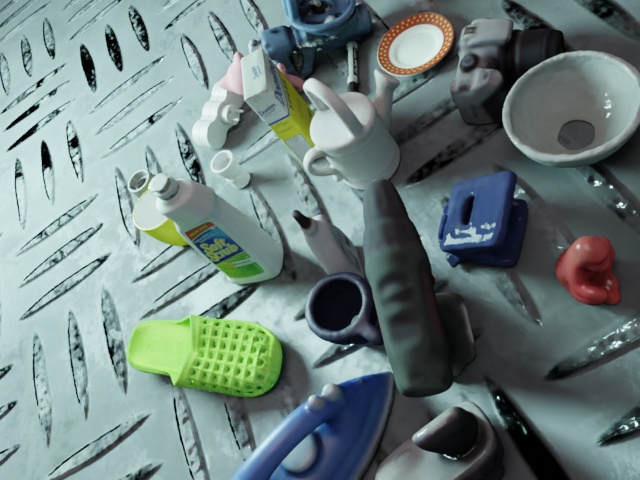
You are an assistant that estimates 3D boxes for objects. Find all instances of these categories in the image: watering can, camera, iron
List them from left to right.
[{"bbox_3d":[-0.020,0.239,0.666,0.118,0.142,0.258,37,85,37],"label":"iron"},{"bbox_3d":[0.041,-0.168,0.817,0.100,0.195,0.173,21,76,34],"label":"watering can"},{"bbox_3d":[0.263,-0.250,0.801,0.136,0.101,0.143,5,67,30],"label":"camera"}]

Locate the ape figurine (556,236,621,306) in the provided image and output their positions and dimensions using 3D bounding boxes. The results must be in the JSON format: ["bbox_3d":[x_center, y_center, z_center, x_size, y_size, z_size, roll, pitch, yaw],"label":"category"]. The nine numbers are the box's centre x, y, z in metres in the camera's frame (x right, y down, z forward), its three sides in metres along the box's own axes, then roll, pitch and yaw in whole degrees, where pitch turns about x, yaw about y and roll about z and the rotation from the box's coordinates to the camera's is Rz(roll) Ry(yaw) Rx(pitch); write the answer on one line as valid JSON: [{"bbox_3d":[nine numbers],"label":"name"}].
[{"bbox_3d":[0.301,0.027,0.639,0.075,0.092,0.078,28,80,36],"label":"ape figurine"}]

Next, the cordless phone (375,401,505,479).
[{"bbox_3d":[0.106,0.220,0.582,0.147,0.186,0.094,-41,53,3],"label":"cordless phone"}]

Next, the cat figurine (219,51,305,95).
[{"bbox_3d":[-0.106,-0.281,1.003,0.127,0.118,0.067,-1,64,27],"label":"cat figurine"}]

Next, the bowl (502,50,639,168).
[{"bbox_3d":[0.324,-0.154,0.734,0.167,0.075,0.167,-12,60,22],"label":"bowl"}]

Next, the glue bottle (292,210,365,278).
[{"bbox_3d":[0.007,0.003,0.757,0.037,0.174,0.078,-24,56,15],"label":"glue bottle"}]

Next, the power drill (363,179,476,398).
[{"bbox_3d":[0.110,0.070,0.645,0.075,0.209,0.229,-19,57,18],"label":"power drill"}]

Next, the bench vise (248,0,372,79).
[{"bbox_3d":[-0.035,-0.376,0.951,0.207,0.220,0.121,-40,53,4],"label":"bench vise"}]

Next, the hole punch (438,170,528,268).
[{"bbox_3d":[0.200,-0.026,0.722,0.100,0.091,0.109,5,67,30],"label":"hole punch"}]

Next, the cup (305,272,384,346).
[{"bbox_3d":[0.049,0.104,0.730,0.117,0.095,0.092,36,84,37],"label":"cup"}]
